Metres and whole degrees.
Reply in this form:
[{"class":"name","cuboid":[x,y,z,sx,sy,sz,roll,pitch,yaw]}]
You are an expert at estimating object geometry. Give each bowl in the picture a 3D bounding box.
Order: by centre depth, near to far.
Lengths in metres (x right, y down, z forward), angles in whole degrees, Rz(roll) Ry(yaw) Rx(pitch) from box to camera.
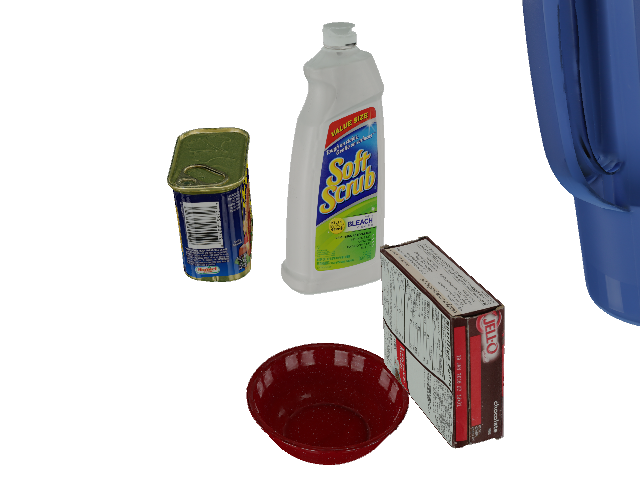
[{"class":"bowl","cuboid":[0.007,0.173,1.071,0.162,0.055,0.162,0,33,0]}]

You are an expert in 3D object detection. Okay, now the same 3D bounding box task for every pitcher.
[{"class":"pitcher","cuboid":[0.182,-0.075,0.565,0.149,0.243,0.145,-7,22,7]}]

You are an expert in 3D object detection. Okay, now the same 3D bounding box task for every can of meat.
[{"class":"can of meat","cuboid":[-0.081,-0.028,0.822,0.057,0.084,0.102,-3,30,1]}]

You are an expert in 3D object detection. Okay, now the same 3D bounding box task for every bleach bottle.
[{"class":"bleach bottle","cuboid":[0.011,-0.079,1.014,0.102,0.251,0.068,-10,24,-21]}]

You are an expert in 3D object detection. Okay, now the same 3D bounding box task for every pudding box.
[{"class":"pudding box","cuboid":[0.074,0.060,0.658,0.039,0.090,0.114,-11,25,-18]}]
